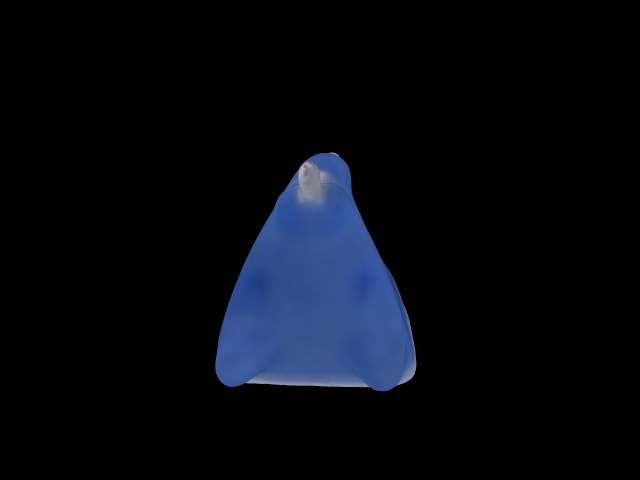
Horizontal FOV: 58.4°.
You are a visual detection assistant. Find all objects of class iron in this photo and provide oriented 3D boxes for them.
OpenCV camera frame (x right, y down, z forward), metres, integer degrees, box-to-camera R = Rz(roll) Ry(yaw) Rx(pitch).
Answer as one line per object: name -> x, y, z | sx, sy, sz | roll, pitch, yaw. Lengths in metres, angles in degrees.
iron -> 0.004, 0.001, 0.400 | 0.118, 0.141, 0.258 | 1, 15, 4
